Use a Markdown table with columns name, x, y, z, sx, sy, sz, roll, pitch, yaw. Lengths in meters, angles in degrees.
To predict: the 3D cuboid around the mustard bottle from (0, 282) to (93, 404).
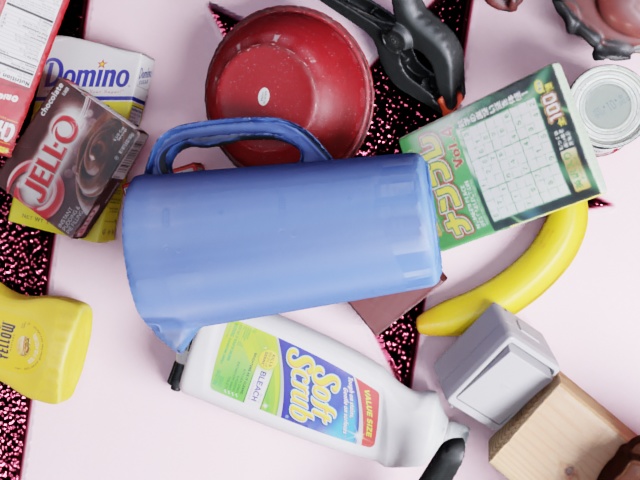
| name | x | y | z | sx | sy | sz | roll | pitch | yaw |
| --- | --- | --- | --- | --- | --- | --- | --- | --- | --- |
| mustard bottle | -0.312 | 0.082 | 0.988 | 0.192 | 0.058 | 0.096 | 14 | 93 | 9 |

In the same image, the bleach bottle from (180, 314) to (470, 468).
| name | x | y | z | sx | sy | sz | roll | pitch | yaw |
| --- | --- | --- | --- | --- | --- | --- | --- | --- | --- |
| bleach bottle | 0.010 | 0.129 | 0.936 | 0.251 | 0.068 | 0.102 | 18 | 92 | 6 |

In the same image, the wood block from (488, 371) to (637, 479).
| name | x | y | z | sx | sy | sz | roll | pitch | yaw |
| --- | --- | --- | --- | --- | --- | --- | --- | --- | --- |
| wood block | 0.248 | 0.211 | 0.883 | 0.206 | 0.090 | 0.091 | 41 | 98 | 6 |

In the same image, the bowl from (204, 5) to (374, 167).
| name | x | y | z | sx | sy | sz | roll | pitch | yaw |
| --- | --- | --- | --- | --- | --- | --- | --- | --- | --- |
| bowl | -0.037 | -0.123 | 0.924 | 0.162 | 0.055 | 0.162 | 3 | 99 | 19 |

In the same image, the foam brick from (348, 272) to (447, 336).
| name | x | y | z | sx | sy | sz | roll | pitch | yaw |
| --- | --- | --- | --- | --- | --- | --- | --- | --- | --- |
| foam brick | 0.064 | 0.039 | 0.928 | 0.078 | 0.053 | 0.051 | -39 | 85 | 8 |

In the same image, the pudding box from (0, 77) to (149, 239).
| name | x | y | z | sx | sy | sz | roll | pitch | yaw |
| --- | --- | --- | --- | --- | --- | --- | --- | --- | --- |
| pudding box | -0.216 | -0.070 | 0.931 | 0.090 | 0.039 | 0.113 | 35 | 93 | 8 |

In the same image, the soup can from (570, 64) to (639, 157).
| name | x | y | z | sx | sy | sz | roll | pitch | yaw |
| --- | --- | --- | --- | --- | --- | --- | --- | --- | --- |
| soup can | 0.231 | -0.104 | 0.872 | 0.068 | 0.102 | 0.068 | 0 | 92 | 9 |

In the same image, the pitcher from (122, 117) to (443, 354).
| name | x | y | z | sx | sy | sz | roll | pitch | yaw |
| --- | --- | --- | --- | --- | --- | --- | --- | --- | --- |
| pitcher | -0.029 | -0.013 | 0.860 | 0.243 | 0.145 | 0.149 | -8 | 121 | 8 |

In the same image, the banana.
| name | x | y | z | sx | sy | sz | roll | pitch | yaw |
| --- | --- | --- | --- | --- | --- | --- | --- | --- | --- |
| banana | 0.169 | 0.022 | 0.920 | 0.070 | 0.037 | 0.198 | 42 | 97 | 19 |

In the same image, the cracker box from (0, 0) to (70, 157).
| name | x | y | z | sx | sy | sz | roll | pitch | yaw |
| --- | --- | --- | --- | --- | --- | --- | --- | --- | --- |
| cracker box | -0.295 | -0.198 | 0.937 | 0.164 | 0.072 | 0.214 | 27 | 97 | 44 |

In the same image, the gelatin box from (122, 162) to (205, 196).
| name | x | y | z | sx | sy | sz | roll | pitch | yaw |
| --- | --- | --- | --- | --- | --- | --- | --- | --- | --- |
| gelatin box | -0.132 | -0.019 | 0.971 | 0.073 | 0.030 | 0.089 | -16 | 89 | 11 |

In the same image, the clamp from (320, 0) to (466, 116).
| name | x | y | z | sx | sy | sz | roll | pitch | yaw |
| --- | --- | --- | --- | --- | --- | --- | --- | --- | --- |
| clamp | 0.073 | -0.184 | 0.896 | 0.171 | 0.120 | 0.039 | 46 | 61 | -9 |

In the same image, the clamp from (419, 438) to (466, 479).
| name | x | y | z | sx | sy | sz | roll | pitch | yaw |
| --- | --- | --- | --- | --- | --- | --- | --- | --- | --- |
| clamp | 0.079 | 0.246 | 0.907 | 0.210 | 0.036 | 0.164 | -22 | 119 | 23 |

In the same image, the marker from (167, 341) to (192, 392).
| name | x | y | z | sx | sy | sz | roll | pitch | yaw |
| --- | --- | --- | --- | --- | --- | --- | --- | --- | --- |
| marker | -0.115 | 0.081 | 0.968 | 0.020 | 0.020 | 0.121 | 19 | 102 | 8 |

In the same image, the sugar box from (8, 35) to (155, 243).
| name | x | y | z | sx | sy | sz | roll | pitch | yaw |
| --- | --- | --- | --- | --- | --- | --- | --- | --- | --- |
| sugar box | -0.217 | -0.092 | 0.975 | 0.093 | 0.048 | 0.176 | 13 | 95 | 9 |
